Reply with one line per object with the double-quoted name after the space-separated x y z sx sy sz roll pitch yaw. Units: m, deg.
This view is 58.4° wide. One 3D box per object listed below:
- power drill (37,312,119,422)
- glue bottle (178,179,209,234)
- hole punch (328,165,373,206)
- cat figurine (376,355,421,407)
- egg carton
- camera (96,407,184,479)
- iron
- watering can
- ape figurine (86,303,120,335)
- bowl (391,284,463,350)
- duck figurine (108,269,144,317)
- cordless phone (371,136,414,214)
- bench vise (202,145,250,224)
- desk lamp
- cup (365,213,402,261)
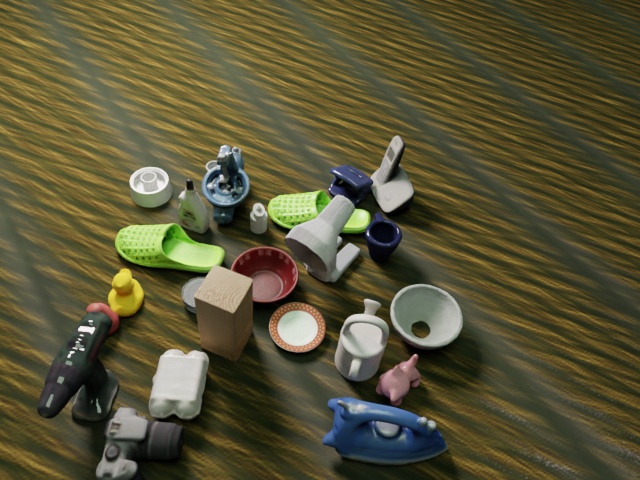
-0.452 0.264 1.095 0.075 0.208 0.229 8 51 0 "power drill"
-0.317 -0.089 1.416 0.078 0.173 0.037 18 52 8 "glue bottle"
0.085 -0.166 1.579 0.108 0.091 0.101 33 55 19 "hole punch"
0.168 0.292 1.206 0.067 0.118 0.128 36 56 21 "cat figurine"
-0.289 0.297 1.178 0.107 0.069 0.150 4 51 -3 "egg carton"
-0.334 0.390 1.078 0.137 0.101 0.143 5 51 -3 "camera"
0.140 0.366 1.129 0.258 0.141 0.118 9 51 0 "iron"
0.090 0.206 1.216 0.101 0.194 0.172 -2 52 -8 "watering can"
-0.480 0.167 1.244 0.076 0.092 0.078 12 51 3 "ape figurine"
0.239 0.190 1.325 0.167 0.075 0.167 3 51 -4 "bowl"
-0.443 0.115 1.294 0.077 0.086 0.104 1 51 -6 "duck figurine"
0.204 -0.175 1.540 0.094 0.185 0.147 -14 54 -17 "cordless phone"
-0.245 -0.178 1.466 0.121 0.220 0.207 -6 52 -11 "bench vise"
0.012 0.005 1.355 0.117 0.213 0.203 31 55 18 "desk lamp"
0.152 -0.001 1.454 0.092 0.095 0.117 -5 52 -11 "cup"
